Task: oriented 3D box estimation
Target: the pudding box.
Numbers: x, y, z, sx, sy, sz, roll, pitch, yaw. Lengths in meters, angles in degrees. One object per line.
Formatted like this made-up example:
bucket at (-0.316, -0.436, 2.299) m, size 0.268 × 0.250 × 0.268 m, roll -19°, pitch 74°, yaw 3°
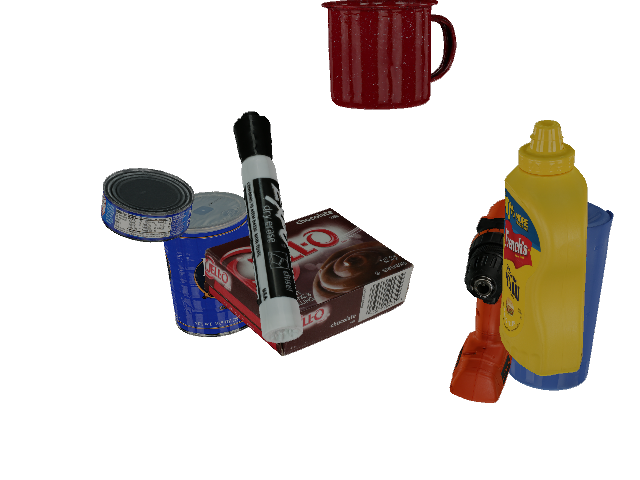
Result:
pudding box at (-0.009, 0.025, 0.721) m, size 0.113 × 0.039 × 0.090 m, roll -18°, pitch 40°, yaw -36°

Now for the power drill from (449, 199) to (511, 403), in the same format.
power drill at (0.173, 0.068, 1.088) m, size 0.057 × 0.188 × 0.184 m, roll 13°, pitch 27°, yaw 15°

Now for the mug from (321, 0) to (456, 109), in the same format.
mug at (0.059, -0.153, 0.865) m, size 0.117 × 0.081 × 0.093 m, roll -10°, pitch 17°, yaw -27°

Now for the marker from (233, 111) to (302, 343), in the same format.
marker at (-0.026, -0.010, 0.511) m, size 0.020 × 0.121 × 0.020 m, roll -8°, pitch -27°, yaw -4°

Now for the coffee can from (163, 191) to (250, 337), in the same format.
coffee can at (-0.128, 0.027, 1.245) m, size 0.103 × 0.140 × 0.103 m, roll -4°, pitch 25°, yaw 2°

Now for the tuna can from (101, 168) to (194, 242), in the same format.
tuna can at (-0.164, -0.033, 1.008) m, size 0.086 × 0.034 × 0.086 m, roll 9°, pitch 30°, yaw -6°

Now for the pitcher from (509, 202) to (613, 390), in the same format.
pitcher at (0.296, 0.071, 1.396) m, size 0.149 × 0.243 × 0.145 m, roll 5°, pitch 21°, yaw 14°

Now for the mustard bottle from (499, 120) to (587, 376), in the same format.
mustard bottle at (0.171, 0.001, 0.818) m, size 0.058 × 0.192 × 0.096 m, roll -6°, pitch 26°, yaw -6°
